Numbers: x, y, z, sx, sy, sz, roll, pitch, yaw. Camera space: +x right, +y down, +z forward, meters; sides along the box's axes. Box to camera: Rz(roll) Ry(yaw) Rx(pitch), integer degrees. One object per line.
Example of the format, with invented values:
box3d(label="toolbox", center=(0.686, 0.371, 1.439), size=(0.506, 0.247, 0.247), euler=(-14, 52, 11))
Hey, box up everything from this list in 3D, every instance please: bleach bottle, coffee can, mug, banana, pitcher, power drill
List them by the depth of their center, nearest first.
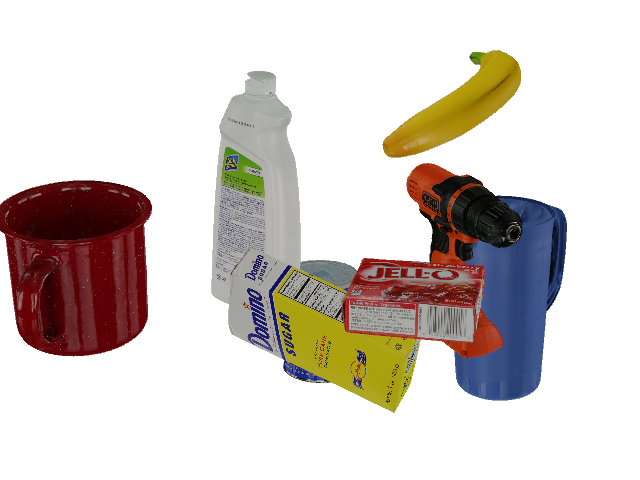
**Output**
box3d(label="mug", center=(-0.151, 0.023, 0.646), size=(0.093, 0.081, 0.117), euler=(5, 26, 8))
box3d(label="banana", center=(0.125, -0.120, 0.914), size=(0.070, 0.037, 0.197), euler=(-14, 21, 40))
box3d(label="bleach bottle", center=(-0.062, -0.050, 1.119), size=(0.103, 0.251, 0.068), euler=(16, 26, 25))
box3d(label="power drill", center=(0.154, 0.024, 1.122), size=(0.057, 0.188, 0.185), euler=(-13, 25, -19))
box3d(label="pitcher", center=(0.232, 0.070, 1.341), size=(0.149, 0.243, 0.145), euler=(1, 20, 12))
box3d(label="coffee can", center=(0.000, 0.109, 1.459), size=(0.103, 0.140, 0.103), euler=(0, 19, 0))

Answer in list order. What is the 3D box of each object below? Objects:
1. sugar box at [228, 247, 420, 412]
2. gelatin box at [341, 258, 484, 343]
box3d(label="sugar box", center=(0.001, 0.081, 0.966), size=(0.176, 0.093, 0.048), euler=(22, 50, 14))
box3d(label="gelatin box", center=(0.064, 0.039, 0.727), size=(0.089, 0.030, 0.073), euler=(4, 21, 12))
